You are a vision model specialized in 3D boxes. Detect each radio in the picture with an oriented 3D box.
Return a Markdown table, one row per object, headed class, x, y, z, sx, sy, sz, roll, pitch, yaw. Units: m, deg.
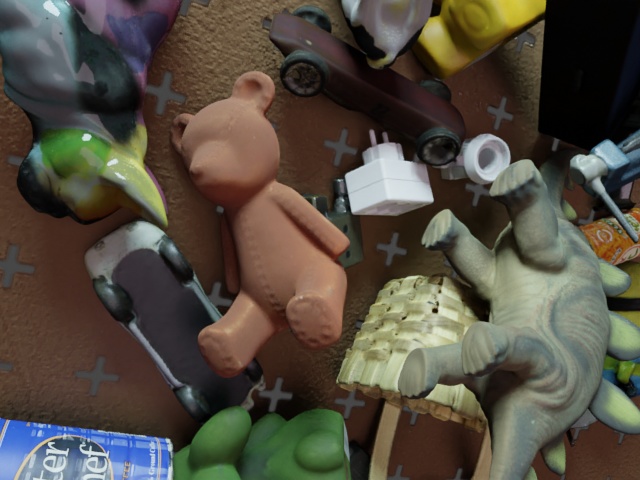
| class | x | y | z | sx | sy | sz | roll | pitch | yaw |
| --- | --- | --- | --- | --- | --- | --- | --- | --- | --- |
| radio | 0.263 | -0.190 | 0.481 | 0.131 | 0.073 | 0.229 | -55 | 154 | -7 |

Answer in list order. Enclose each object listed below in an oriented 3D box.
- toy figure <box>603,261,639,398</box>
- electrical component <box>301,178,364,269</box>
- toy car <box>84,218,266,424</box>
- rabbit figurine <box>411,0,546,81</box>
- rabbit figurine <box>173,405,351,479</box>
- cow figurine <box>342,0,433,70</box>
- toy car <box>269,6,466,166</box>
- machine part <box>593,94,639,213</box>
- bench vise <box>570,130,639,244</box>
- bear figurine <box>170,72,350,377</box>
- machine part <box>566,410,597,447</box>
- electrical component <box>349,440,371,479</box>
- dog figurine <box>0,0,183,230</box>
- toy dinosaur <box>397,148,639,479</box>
| class | x | y | z | sx | sy | sz | roll | pitch | yaw |
| --- | --- | --- | --- | --- | --- | --- | --- | --- | --- |
| toy figure | 0.356 | 0.115 | 0.633 | 0.089 | 0.082 | 0.180 | 10 | 99 | -24 |
| electrical component | 0.000 | 0.000 | 0.499 | 0.078 | 0.045 | 0.102 | -27 | 113 | -44 |
| toy car | -0.119 | 0.076 | 0.460 | 0.073 | 0.056 | 0.201 | -37 | 112 | -17 |
| rabbit figurine | 0.136 | -0.256 | 0.468 | 0.162 | 0.122 | 0.173 | -36 | 91 | -4 |
| rabbit figurine | -0.059 | 0.210 | 0.459 | 0.170 | 0.159 | 0.121 | -8 | 60 | 4 |
| cow figurine | 0.044 | -0.221 | 0.441 | 0.068 | 0.167 | 0.098 | -5 | 143 | -7 |
| toy car | 0.043 | -0.131 | 0.471 | 0.202 | 0.053 | 0.089 | 21 | 49 | -22 |
| machine part | 0.344 | -0.099 | 0.614 | 0.084 | 0.039 | 0.138 | 2 | 97 | -27 |
| bench vise | 0.316 | -0.099 | 0.466 | 0.241 | 0.223 | 0.129 | -29 | 68 | -5 |
| bear figurine | -0.055 | -0.018 | 0.411 | 0.120 | 0.132 | 0.195 | -19 | 105 | 23 |
| machine part | 0.270 | 0.117 | 0.603 | 0.079 | 0.079 | 0.243 | -18 | 105 | -17 |
| electrical component | 0.029 | 0.248 | 0.563 | 0.063 | 0.021 | 0.094 | -44 | 112 | -8 |
| dog figurine | -0.146 | -0.116 | 0.383 | 0.191 | 0.108 | 0.219 | -30 | 108 | -11 |
| toy dinosaur | 0.185 | 0.038 | 0.453 | 0.198 | 0.105 | 0.471 | 40 | 53 | -20 |
